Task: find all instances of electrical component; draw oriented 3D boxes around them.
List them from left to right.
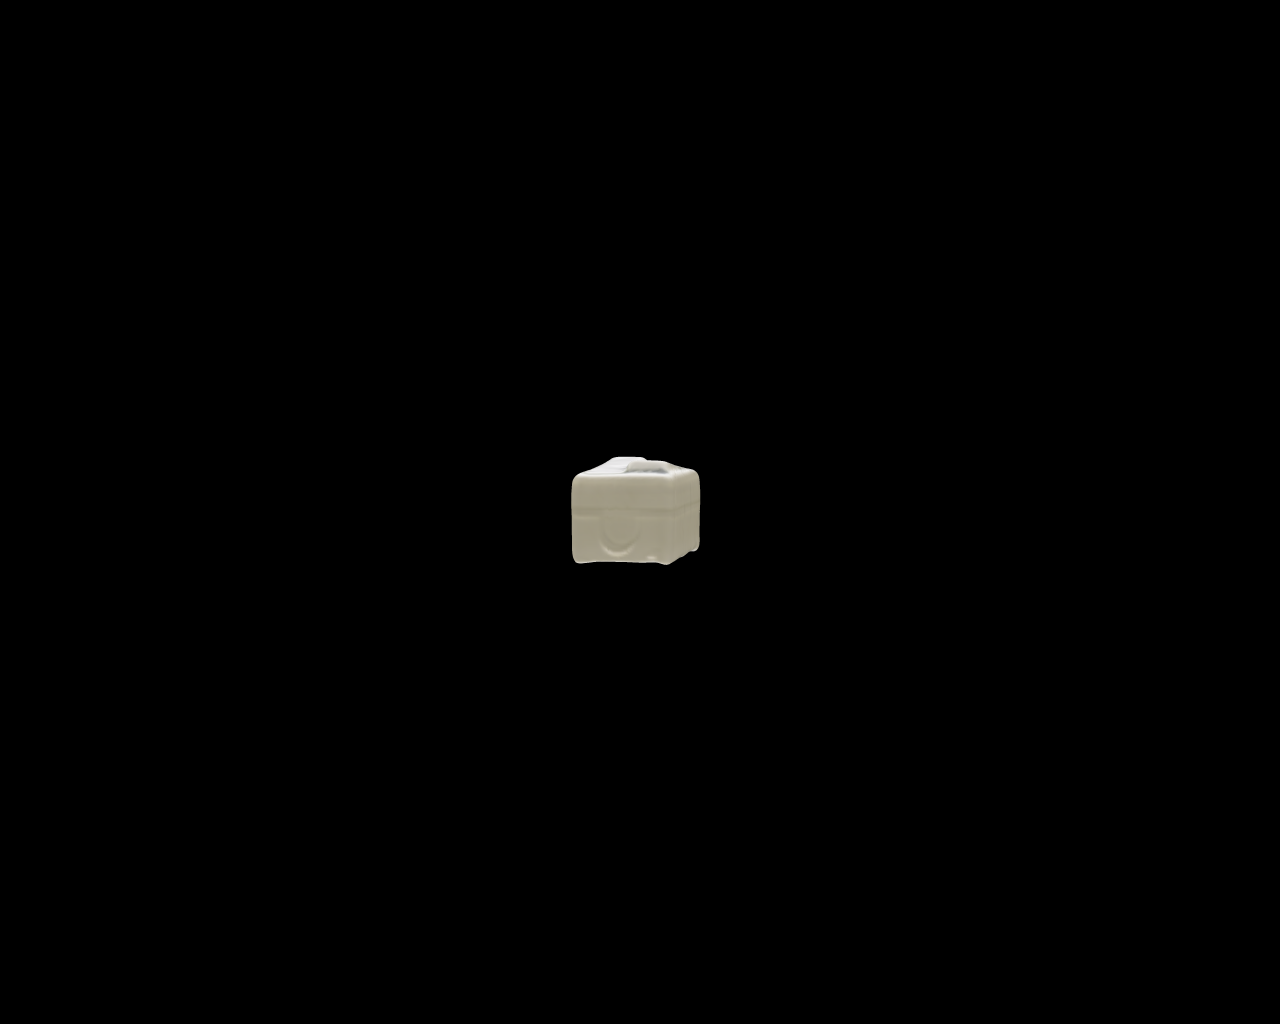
[{"bbox_3d":[0.001,-0.003,0.650,0.062,0.061,0.096,1,5,15],"label":"electrical component"}]
